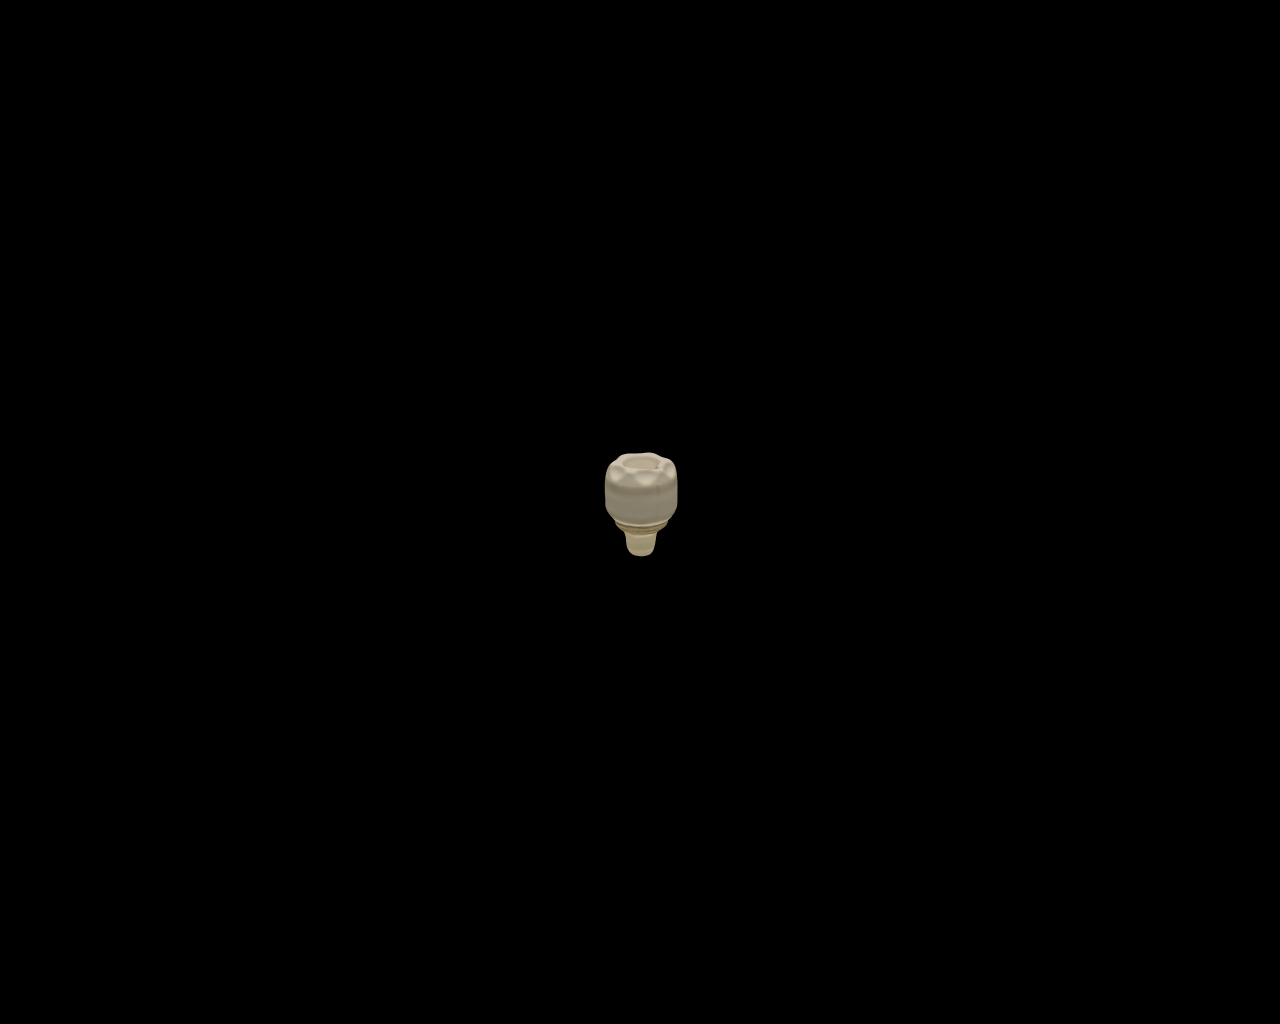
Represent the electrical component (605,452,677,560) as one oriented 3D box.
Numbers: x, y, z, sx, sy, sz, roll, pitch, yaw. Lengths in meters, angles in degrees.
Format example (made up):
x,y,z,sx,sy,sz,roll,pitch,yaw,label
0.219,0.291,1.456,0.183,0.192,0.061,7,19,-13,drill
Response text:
x,y,z,sx,sy,sz,roll,pitch,yaw,label
0.001,-0.003,0.650,0.043,0.062,0.043,0,22,0,electrical component
